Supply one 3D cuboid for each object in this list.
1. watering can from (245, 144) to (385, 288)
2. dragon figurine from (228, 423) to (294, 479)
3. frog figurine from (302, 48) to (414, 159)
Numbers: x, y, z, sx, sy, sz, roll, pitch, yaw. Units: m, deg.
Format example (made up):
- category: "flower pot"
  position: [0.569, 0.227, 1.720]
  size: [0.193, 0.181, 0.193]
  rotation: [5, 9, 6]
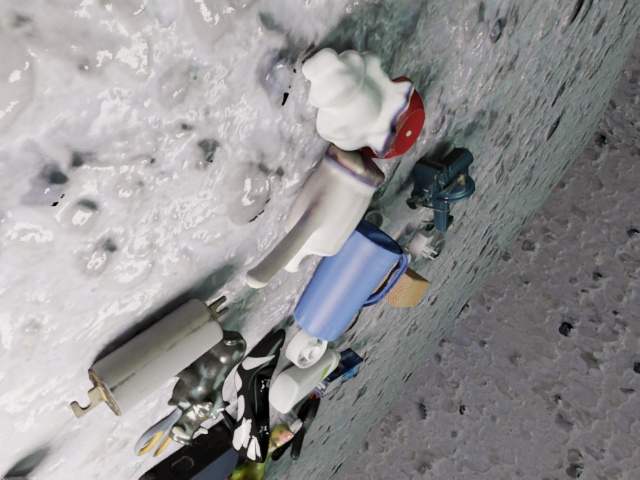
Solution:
- category: "watering can"
  position: [0.002, -0.040, 0.785]
  size: [0.222, 0.104, 0.350]
  rotation: [-59, 173, 13]
- category: "dragon figurine"
  position: [-0.175, 0.626, 1.374]
  size: [0.246, 0.123, 0.402]
  rotation: [-34, 159, -53]
- category: "frog figurine"
  position: [0.035, -0.201, 0.718]
  size: [0.158, 0.125, 0.135]
  rotation: [20, 118, -27]
